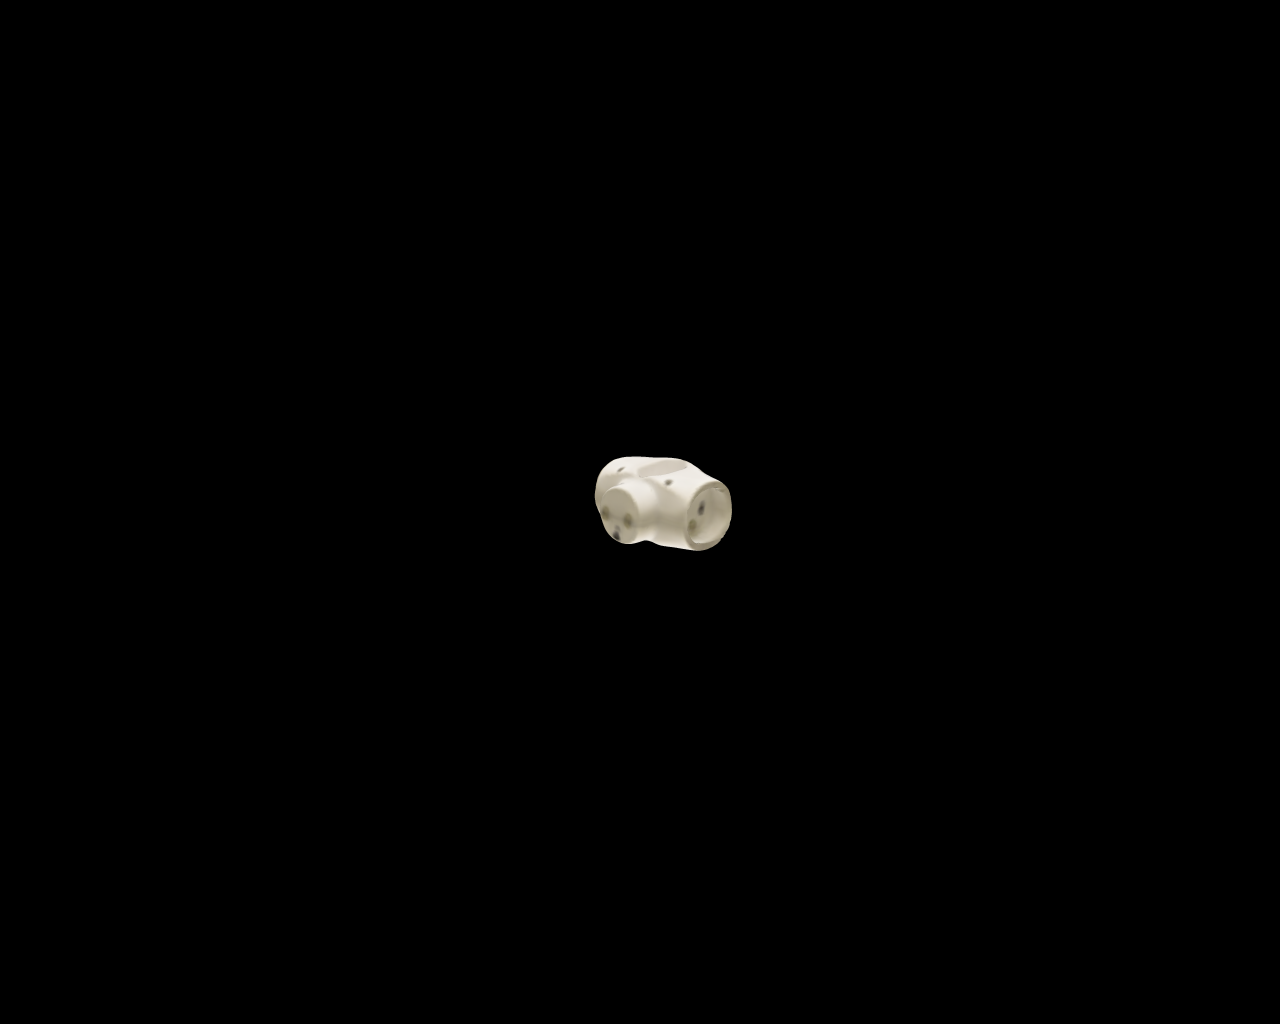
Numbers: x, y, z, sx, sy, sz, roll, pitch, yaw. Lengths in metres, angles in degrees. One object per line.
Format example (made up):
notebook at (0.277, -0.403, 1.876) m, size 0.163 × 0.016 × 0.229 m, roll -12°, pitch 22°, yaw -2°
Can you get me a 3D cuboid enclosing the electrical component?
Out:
electrical component at (0.001, -0.003, 0.650) m, size 0.079 × 0.043 × 0.077 m, roll -18°, pitch 26°, yaw -41°
